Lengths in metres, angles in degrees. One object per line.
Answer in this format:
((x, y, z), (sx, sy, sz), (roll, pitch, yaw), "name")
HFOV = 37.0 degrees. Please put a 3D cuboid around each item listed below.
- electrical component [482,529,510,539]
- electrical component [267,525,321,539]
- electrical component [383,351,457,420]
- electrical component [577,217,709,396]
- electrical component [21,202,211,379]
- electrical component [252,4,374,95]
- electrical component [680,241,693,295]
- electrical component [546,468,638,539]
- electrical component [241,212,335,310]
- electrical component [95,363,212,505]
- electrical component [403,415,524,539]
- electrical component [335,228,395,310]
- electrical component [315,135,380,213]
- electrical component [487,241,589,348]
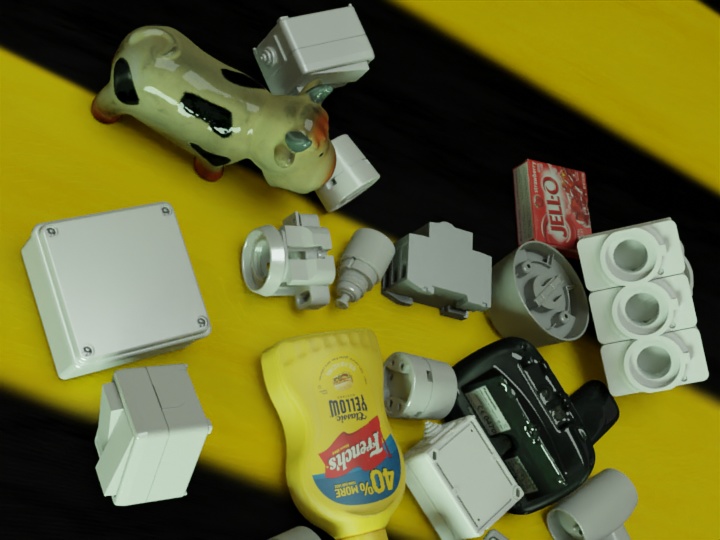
((0.101, 0.263, 0.852), (0.062, 0.061, 0.096), (35, 68, 16), "electrical component")
((-0.053, 0.222, 0.799), (0.047, 0.055, 0.055), (-20, 83, -38), "electrical component")
((0.049, 0.099, 0.904), (0.047, 0.055, 0.055), (12, 67, -31), "electrical component")
((0.263, 0.034, 1.004), (0.062, 0.089, 0.150), (-23, 100, -76), "electrical component")
((-0.180, 0.014, 0.797), (0.109, 0.056, 0.108), (-14, 80, -34), "electrical component")
((-0.045, -0.186, 0.946), (0.096, 0.062, 0.061), (-20, 84, -34), "electrical component")
((0.292, 0.011, 1.075), (0.054, 0.059, 0.095), (16, 65, -25), "electrical component")
((0.216, 0.230, 0.961), (0.077, 0.043, 0.079), (-26, 88, -35), "electrical component")
((-0.060, -0.007, 0.876), (0.057, 0.058, 0.078), (1, 72, -33), "electrical component")
((-0.152, 0.120, 0.757), (0.061, 0.096, 0.061), (-3, 45, -31), "electrical component")
((0.076, 0.167, 0.890), (0.062, 0.061, 0.096), (-33, 91, -35), "electrical component")
((0.000, 0.000, 0.918), (0.040, 0.040, 0.078), (37, 58, -14), "electrical component")
((-0.018, -0.084, 0.931), (0.055, 0.055, 0.047), (-34, 88, -35), "electrical component")
((0.165, 0.024, 0.993), (0.099, 0.064, 0.099), (11, 67, -27), "electrical component")
